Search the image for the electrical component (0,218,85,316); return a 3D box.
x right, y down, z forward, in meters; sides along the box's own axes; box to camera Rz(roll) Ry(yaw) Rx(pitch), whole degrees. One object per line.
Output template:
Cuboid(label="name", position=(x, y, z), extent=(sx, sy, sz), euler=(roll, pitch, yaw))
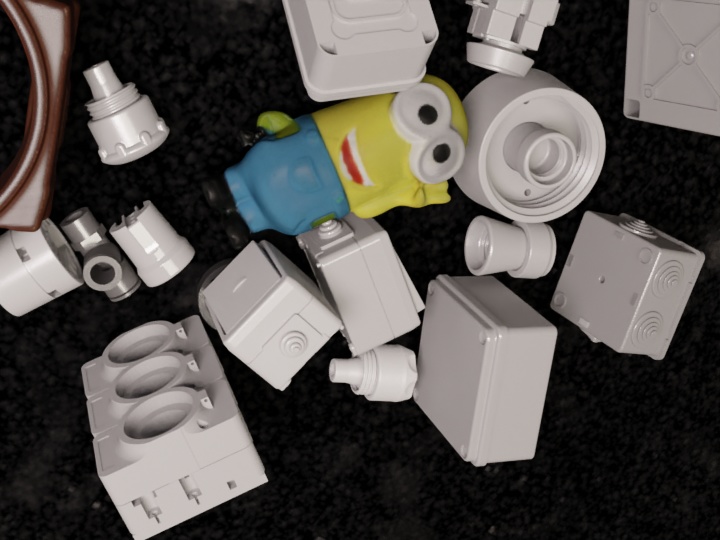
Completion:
Cuboid(label="electrical component", position=(-0.214, -0.003, 0.696), extent=(0.047, 0.055, 0.055), euler=(-31, 117, 0))

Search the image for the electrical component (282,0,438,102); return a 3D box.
Cuboid(label="electrical component", position=(-0.005, -0.167, 0.666), extent=(0.078, 0.057, 0.113), euler=(-10, 72, -15))

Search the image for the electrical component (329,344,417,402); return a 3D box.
Cuboid(label="electrical component", position=(0.009, 0.077, 0.808), extent=(0.062, 0.043, 0.043), euler=(4, 110, -19))

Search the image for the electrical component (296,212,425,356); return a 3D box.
Cuboid(label="electrical component", position=(0.000, 0.000, 0.764), extent=(0.061, 0.061, 0.096), euler=(-25, 117, -8))

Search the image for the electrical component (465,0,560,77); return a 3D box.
Cuboid(label="electrical component", position=(0.101, -0.165, 0.741), extent=(0.066, 0.048, 0.055), euler=(13, 99, -23))

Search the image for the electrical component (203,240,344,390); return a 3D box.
Cuboid(label="electrical component", position=(-0.059, 0.028, 0.710), extent=(0.061, 0.096, 0.061), euler=(-46, 116, 3))

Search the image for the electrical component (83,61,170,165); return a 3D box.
Cuboid(label="electrical component", position=(-0.154, -0.101, 0.682), extent=(0.048, 0.048, 0.062), euler=(-27, 110, -7))

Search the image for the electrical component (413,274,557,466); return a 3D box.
Cuboid(label="electrical component", position=(0.090, 0.071, 0.797), extent=(0.056, 0.108, 0.108), euler=(-1, 111, -21))

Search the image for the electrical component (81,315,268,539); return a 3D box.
Cuboid(label="electrical component", position=(-0.128, 0.095, 0.709), extent=(0.089, 0.150, 0.061), euler=(-24, 117, -8))

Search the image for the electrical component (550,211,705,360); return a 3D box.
Cuboid(label="electrical component", position=(0.199, 0.009, 0.814), extent=(0.048, 0.100, 0.099), euler=(7, 109, -35))

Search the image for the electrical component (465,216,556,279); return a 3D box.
Cuboid(label="electrical component", position=(0.112, -0.017, 0.804), extent=(0.055, 0.045, 0.045), euler=(3, 110, -20))

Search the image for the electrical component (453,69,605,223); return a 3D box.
Cuboid(label="electrical component", position=(0.124, -0.086, 0.771), extent=(0.108, 0.060, 0.108), euler=(-7, 113, -16))

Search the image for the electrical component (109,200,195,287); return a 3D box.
Cuboid(label="electrical component", position=(-0.140, -0.018, 0.723), extent=(0.040, 0.040, 0.046), euler=(-36, 111, -2))

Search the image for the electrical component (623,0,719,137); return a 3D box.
Cuboid(label="electrical component", position=(0.246, -0.154, 0.753), extent=(0.056, 0.109, 0.108), euler=(-21, 119, -37))
